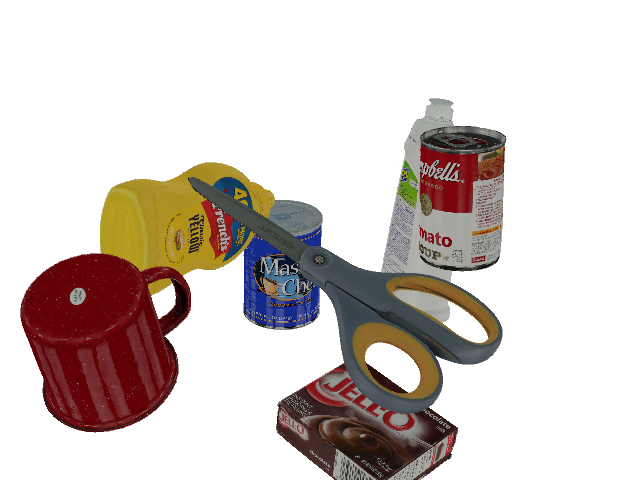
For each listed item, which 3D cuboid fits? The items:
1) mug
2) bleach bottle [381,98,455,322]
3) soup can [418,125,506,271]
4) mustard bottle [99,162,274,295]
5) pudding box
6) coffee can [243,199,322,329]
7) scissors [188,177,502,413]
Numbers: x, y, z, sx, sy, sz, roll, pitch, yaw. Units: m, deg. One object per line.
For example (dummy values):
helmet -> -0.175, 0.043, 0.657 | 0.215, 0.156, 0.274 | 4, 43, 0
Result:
mug -> -0.136, 0.057, 0.699 | 0.117, 0.081, 0.093 | -30, 47, -22
bleach bottle -> 0.123, -0.037, 1.234 | 0.068, 0.251, 0.103 | -1, 22, -22
soup can -> 0.113, -0.034, 0.859 | 0.068, 0.102, 0.068 | -1, 22, 0
mustard bottle -> -0.107, -0.018, 0.944 | 0.058, 0.096, 0.191 | 14, 21, 34
pudding box -> 0.035, 0.147, 0.830 | 0.089, 0.039, 0.114 | -27, 48, -38
coffee can -> -0.050, 0.031, 1.393 | 0.103, 0.140, 0.103 | 1, 26, -1
scissors -> -0.002, 0.030, 0.580 | 0.202, 0.096, 0.016 | 21, -40, 10
